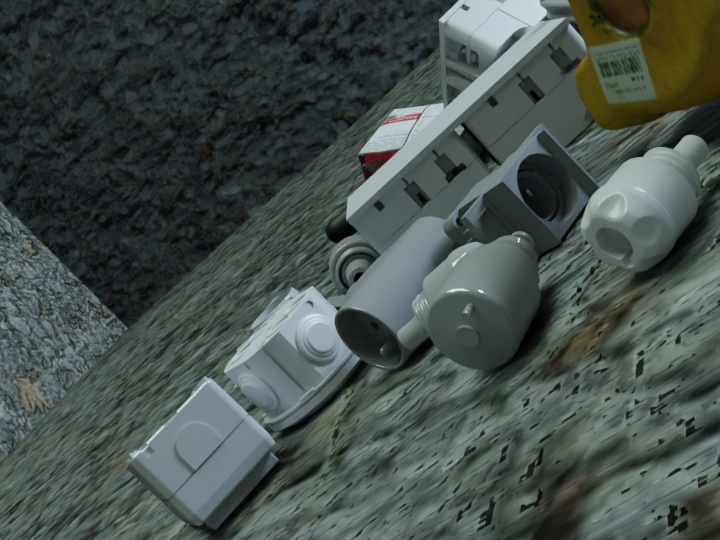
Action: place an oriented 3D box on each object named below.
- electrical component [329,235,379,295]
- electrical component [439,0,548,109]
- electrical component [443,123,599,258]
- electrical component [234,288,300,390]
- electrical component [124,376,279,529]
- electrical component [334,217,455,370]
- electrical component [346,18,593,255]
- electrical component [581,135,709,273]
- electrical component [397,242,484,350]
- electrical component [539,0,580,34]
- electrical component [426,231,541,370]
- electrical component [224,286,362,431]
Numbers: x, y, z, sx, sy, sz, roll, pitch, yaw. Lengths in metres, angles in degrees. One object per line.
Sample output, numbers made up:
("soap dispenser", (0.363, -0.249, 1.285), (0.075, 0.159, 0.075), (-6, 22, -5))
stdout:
("electrical component", (0.000, 0.000, 0.753), (0.043, 0.043, 0.062), (-42, 9, 7))
("electrical component", (0.146, -0.204, 0.851), (0.186, 0.060, 0.105), (-46, -25, -19))
("electrical component", (0.079, -0.031, 0.548), (0.081, 0.042, 0.064), (-48, 8, -33))
("electrical component", (-0.060, 0.055, 0.761), (0.079, 0.044, 0.077), (-44, 8, 1))
("electrical component", (-0.090, 0.107, 0.611), (0.061, 0.061, 0.096), (-47, 1, -18))
("electrical component", (0.017, 0.017, 0.586), (0.077, 0.044, 0.079), (-49, 10, -33))
("electrical component", (0.080, -0.083, 0.732), (0.186, 0.060, 0.105), (-42, 9, 8))
("electrical component", (0.112, -0.029, 0.407), (0.061, 0.035, 0.035), (-45, 8, -27))
("electrical component", (0.042, 0.016, 0.512), (0.061, 0.035, 0.035), (-43, 8, 27))
("electrical component", (0.182, -0.205, 0.716), (0.113, 0.057, 0.078), (-60, 28, 0))
("electrical component", (0.057, 0.008, 0.458), (0.040, 0.040, 0.078), (-36, 11, 41))
("electrical component", (-0.037, 0.053, 0.642), (0.080, 0.051, 0.080), (-42, 9, 8))
